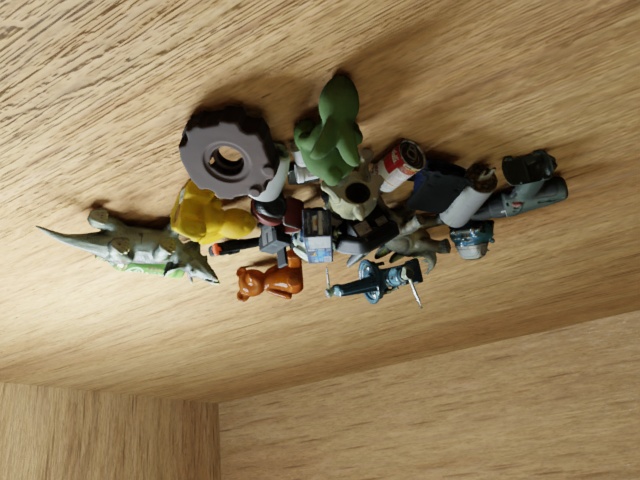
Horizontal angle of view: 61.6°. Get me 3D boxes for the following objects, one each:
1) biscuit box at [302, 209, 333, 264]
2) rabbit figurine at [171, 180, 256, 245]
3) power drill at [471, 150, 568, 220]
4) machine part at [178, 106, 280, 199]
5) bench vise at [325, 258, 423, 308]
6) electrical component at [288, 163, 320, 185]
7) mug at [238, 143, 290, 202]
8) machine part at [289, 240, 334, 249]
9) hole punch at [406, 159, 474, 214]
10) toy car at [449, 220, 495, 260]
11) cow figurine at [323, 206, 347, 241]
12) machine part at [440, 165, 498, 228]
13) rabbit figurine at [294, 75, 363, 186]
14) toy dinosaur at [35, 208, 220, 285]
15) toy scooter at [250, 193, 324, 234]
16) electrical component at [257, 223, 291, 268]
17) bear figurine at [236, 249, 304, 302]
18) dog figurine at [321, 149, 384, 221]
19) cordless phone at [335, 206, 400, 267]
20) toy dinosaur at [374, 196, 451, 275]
[{"bbox_3d":[-0.002,-0.004,1.169,0.059,0.063,0.202,-3,163,1],"label":"biscuit box"},{"bbox_3d":[-0.229,-0.038,1.160,0.173,0.122,0.162,9,159,-24],"label":"rabbit figurine"},{"bbox_3d":[0.455,-0.114,1.238,0.232,0.086,0.207,-12,150,11],"label":"power drill"},{"bbox_3d":[-0.160,-0.149,0.950,0.179,0.056,0.179,5,134,5],"label":"machine part"},{"bbox_3d":[0.135,0.110,1.376,0.241,0.128,0.224,-11,-172,-18],"label":"bench vise"},{"bbox_3d":[-0.045,-0.137,1.121,0.094,0.021,0.063,-3,156,-10],"label":"electrical component"},{"bbox_3d":[-0.110,-0.141,1.040,0.109,0.081,0.107,13,138,-22],"label":"mug"},{"bbox_3d":[-0.024,0.012,1.432,0.139,0.039,0.084,11,155,-37],"label":"machine part"},{"bbox_3d":[0.242,-0.129,1.151,0.142,0.092,0.115,11,138,-27],"label":"hole punch"},{"bbox_3d":[0.397,0.001,1.397,0.109,0.103,0.161,-8,180,25],"label":"toy car"},{"bbox_3d":[0.061,-0.019,1.310,0.068,0.098,0.167,-14,150,12],"label":"cow figurine"},{"bbox_3d":[0.339,-0.098,1.242,0.079,0.079,0.243,-2,156,-11],"label":"machine part"},{"bbox_3d":[0.017,-0.187,0.908,0.121,0.159,0.170,6,139,-4],"label":"rabbit figurine"},{"bbox_3d":[-0.427,0.014,1.247,0.405,0.131,0.192,10,150,-20],"label":"toy dinosaur"},{"bbox_3d":[-0.084,-0.058,1.220,0.184,0.075,0.135,14,166,-26],"label":"toy scooter"},{"bbox_3d":[-0.110,0.006,1.298,0.047,0.119,0.075,16,149,-41],"label":"electrical component"},{"bbox_3d":[-0.145,0.103,1.508,0.196,0.120,0.131,-1,152,-1],"label":"bear figurine"},{"bbox_3d":[0.059,-0.074,1.117,0.121,0.172,0.190,6,148,0],"label":"dog figurine"},{"bbox_3d":[0.085,0.018,1.243,0.146,0.089,0.184,-28,163,-39],"label":"cordless phone"},{"bbox_3d":[0.231,-0.006,1.391,0.199,0.105,0.470,-14,146,32],"label":"toy dinosaur"}]
